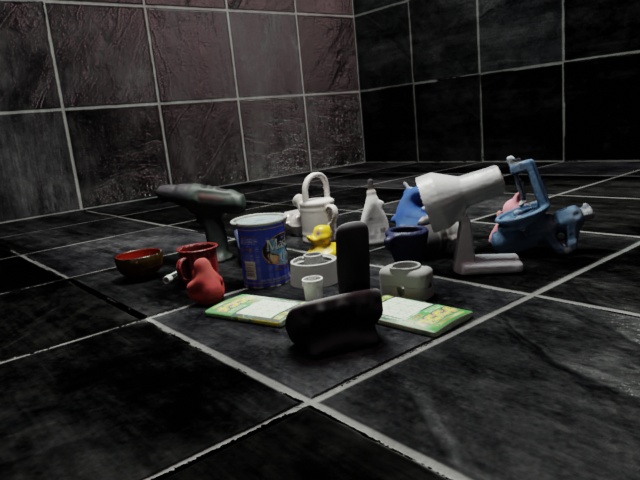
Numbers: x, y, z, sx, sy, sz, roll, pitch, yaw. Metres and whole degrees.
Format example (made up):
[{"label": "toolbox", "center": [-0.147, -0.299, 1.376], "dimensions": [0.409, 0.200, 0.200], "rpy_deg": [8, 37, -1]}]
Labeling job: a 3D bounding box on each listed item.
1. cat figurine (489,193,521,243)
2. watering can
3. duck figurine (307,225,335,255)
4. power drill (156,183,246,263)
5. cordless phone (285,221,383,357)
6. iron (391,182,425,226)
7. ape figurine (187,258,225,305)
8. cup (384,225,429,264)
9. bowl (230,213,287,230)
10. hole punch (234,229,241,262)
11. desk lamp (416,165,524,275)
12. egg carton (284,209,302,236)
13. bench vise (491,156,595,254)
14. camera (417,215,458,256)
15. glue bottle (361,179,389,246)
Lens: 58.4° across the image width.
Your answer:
[{"label": "cat figurine", "center": [0.468, -0.056, 1.399], "dimensions": [0.128, 0.118, 0.067], "rpy_deg": [-15, 15, -39]}, {"label": "watering can", "center": [-0.014, -0.093, 1.608], "dimensions": [0.172, 0.194, 0.101], "rpy_deg": [1, 14, 29]}, {"label": "duck figurine", "center": [0.013, 0.005, 1.395], "dimensions": [0.105, 0.086, 0.077], "rpy_deg": [-10, 13, -21]}, {"label": "power drill", "center": [-0.302, -0.047, 1.486], "dimensions": [0.229, 0.208, 0.075], "rpy_deg": [-5, 12, 4]}, {"label": "cordless phone", "center": [0.018, 0.068, 0.854], "dimensions": [0.148, 0.185, 0.094], "rpy_deg": [-10, 13, -22]}, {"label": "iron", "center": [0.303, -0.082, 1.539], "dimensions": [0.119, 0.141, 0.257], "rpy_deg": [-13, 14, -30]}, {"label": "ape figurine", "center": [-0.228, 0.079, 1.137], "dimensions": [0.078, 0.092, 0.076], "rpy_deg": [-11, 13, -25]}, {"label": "cup", "center": [0.177, 0.025, 1.205], "dimensions": [0.091, 0.095, 0.118], "rpy_deg": [6, 17, 44]}, {"label": "bowl", "center": [-0.175, -0.031, 1.676], "dimensions": [0.167, 0.075, 0.167], "rpy_deg": [-5, 12, 1]}, {"label": "hole punch", "center": [-0.154, 0.011, 1.430], "dimensions": [0.109, 0.091, 0.101], "rpy_deg": [-9, 13, -17]}, {"label": "desk lamp", "center": [0.302, -0.041, 1.172], "dimensions": [0.203, 0.214, 0.118], "rpy_deg": [-3, 12, 11]}, {"label": "egg carton", "center": [-0.045, -0.059, 1.763], "dimensions": [0.151, 0.069, 0.107], "rpy_deg": [-16, 16, -41]}, {"label": "bench vise", "center": [0.481, -0.081, 1.262], "dimensions": [0.207, 0.220, 0.121], "rpy_deg": [-6, 12, -2]}, {"label": "camera", "center": [0.265, -0.017, 1.346], "dimensions": [0.137, 0.101, 0.142], "rpy_deg": [-11, 13, -25]}, {"label": "glue bottle", "center": [0.139, -0.074, 1.499], "dimensions": [0.078, 0.173, 0.037], "rpy_deg": [-7, 12, -7]}]
